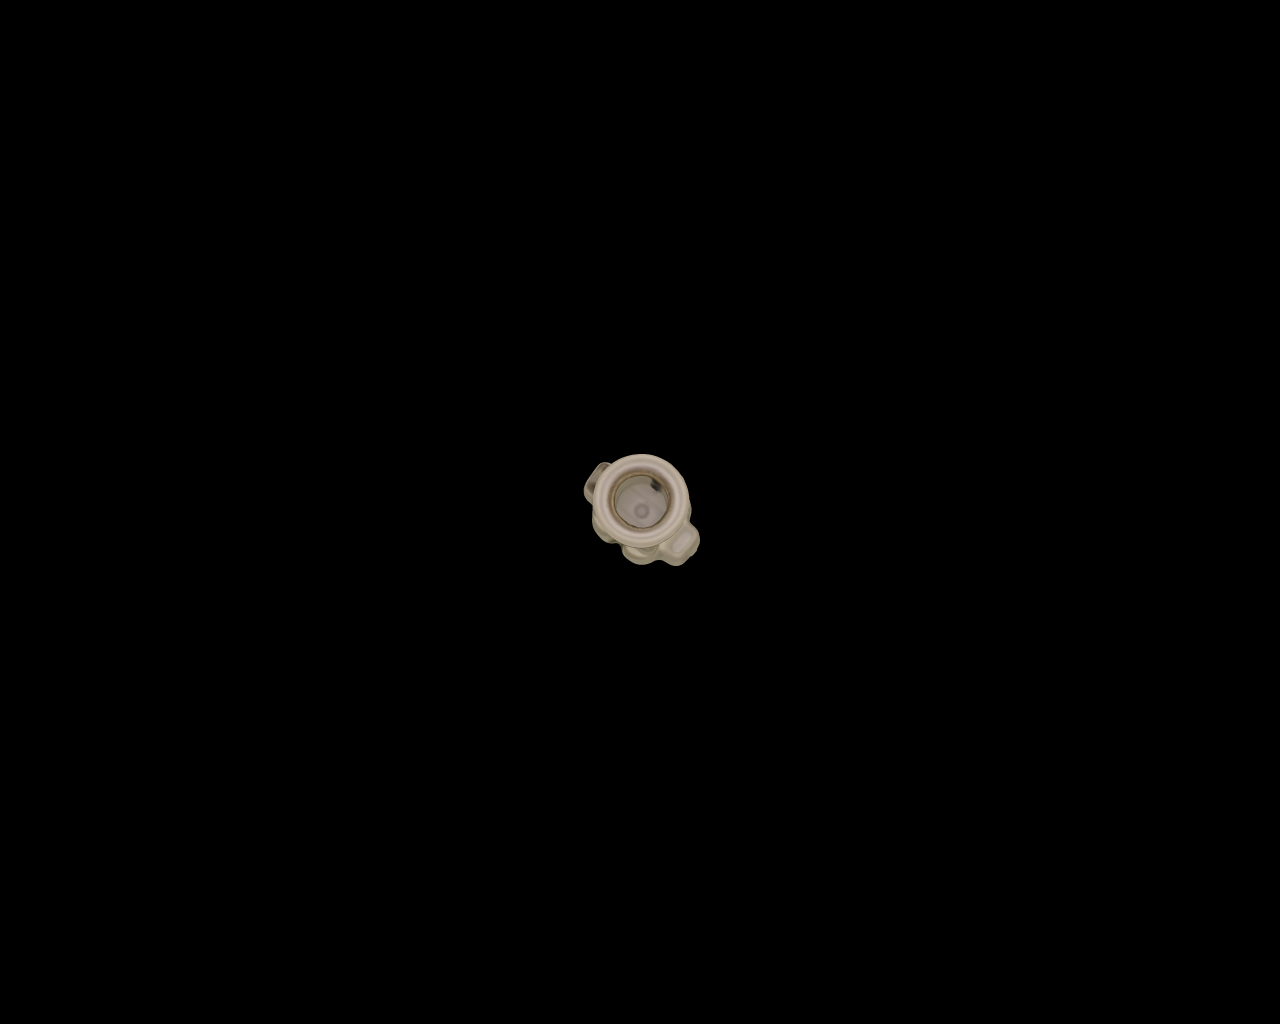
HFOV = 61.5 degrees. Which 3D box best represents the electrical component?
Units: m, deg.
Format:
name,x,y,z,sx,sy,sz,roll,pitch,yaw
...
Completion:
name,x,y,z,sx,sy,sz,roll,pitch,yaw
electrical component,0.001,-0.003,0.650,0.078,0.058,0.057,38,-9,7
